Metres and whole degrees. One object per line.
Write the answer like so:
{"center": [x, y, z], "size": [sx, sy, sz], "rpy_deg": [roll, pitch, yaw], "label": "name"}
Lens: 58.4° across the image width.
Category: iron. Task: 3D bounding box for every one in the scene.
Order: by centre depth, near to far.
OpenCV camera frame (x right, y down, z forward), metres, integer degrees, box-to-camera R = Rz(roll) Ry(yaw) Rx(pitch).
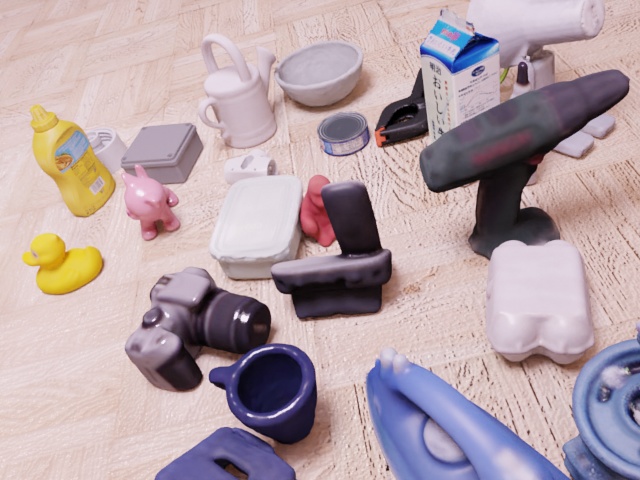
{"center": [0.111, 0.168, 0.505], "size": [0.119, 0.142, 0.257], "rpy_deg": [-34, 46, -17], "label": "iron"}

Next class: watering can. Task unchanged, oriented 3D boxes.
{"center": [-0.145, -0.270, 0.992], "size": [0.100, 0.194, 0.173], "rpy_deg": [5, 48, 22], "label": "watering can"}

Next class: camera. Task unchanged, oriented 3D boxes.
{"center": [-0.139, 0.101, 0.682], "size": [0.136, 0.101, 0.143], "rpy_deg": [8, 49, 24], "label": "camera"}

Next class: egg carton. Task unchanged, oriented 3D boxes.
{"center": [0.236, 0.063, 0.625], "size": [0.107, 0.069, 0.150], "rpy_deg": [-1, 46, 17], "label": "egg carton"}

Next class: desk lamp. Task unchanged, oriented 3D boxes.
{"center": [0.317, -0.256, 0.818], "size": [0.118, 0.214, 0.202], "rpy_deg": [-39, 47, -21], "label": "desk lamp"}

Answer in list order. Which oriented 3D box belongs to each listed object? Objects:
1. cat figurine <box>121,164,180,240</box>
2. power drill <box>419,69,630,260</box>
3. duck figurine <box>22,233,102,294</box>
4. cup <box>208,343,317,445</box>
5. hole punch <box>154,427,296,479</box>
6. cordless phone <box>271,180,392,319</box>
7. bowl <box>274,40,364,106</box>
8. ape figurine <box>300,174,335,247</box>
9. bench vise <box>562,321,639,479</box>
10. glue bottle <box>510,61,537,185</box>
{"center": [-0.266, -0.068, 0.881], "size": [0.067, 0.118, 0.127], "rpy_deg": [-21, 43, -4], "label": "cat figurine"}
{"center": [0.234, -0.078, 0.667], "size": [0.229, 0.209, 0.075], "rpy_deg": [-16, 43, 1], "label": "power drill"}
{"center": [-0.385, 0.025, 0.847], "size": [0.104, 0.086, 0.077], "rpy_deg": [-18, 43, 0], "label": "duck figurine"}
{"center": [-0.052, 0.167, 0.592], "size": [0.117, 0.095, 0.092], "rpy_deg": [3, 47, 21], "label": "cup"}
{"center": [-0.085, 0.230, 0.541], "size": [0.108, 0.091, 0.101], "rpy_deg": [19, 54, 32], "label": "hole punch"}
{"center": [0.006, 0.002, 0.674], "size": [0.147, 0.185, 0.094], "rpy_deg": [-10, 44, 8], "label": "cordless phone"}
{"center": [0.004, -0.297, 1.060], "size": [0.167, 0.075, 0.167], "rpy_deg": [-9, 44, 9], "label": "bowl"}
{"center": [0.004, -0.050, 0.796], "size": [0.078, 0.092, 0.076], "rpy_deg": [-19, 43, -2], "label": "ape figurine"}
{"center": [0.292, 0.103, 0.457], "size": [0.208, 0.220, 0.121], "rpy_deg": [-34, 46, -17], "label": "bench vise"}
{"center": [0.269, -0.160, 0.765], "size": [0.037, 0.173, 0.078], "rpy_deg": [-4, 45, 14], "label": "glue bottle"}
